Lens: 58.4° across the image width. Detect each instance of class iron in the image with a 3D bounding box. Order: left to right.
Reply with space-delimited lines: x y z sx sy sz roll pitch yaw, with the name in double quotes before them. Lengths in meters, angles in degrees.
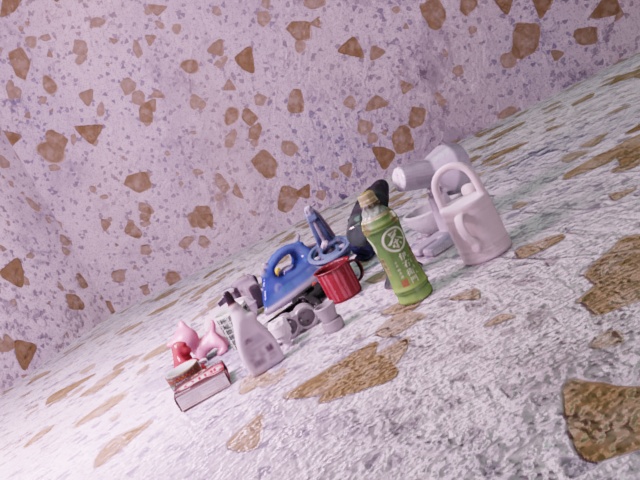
"iron" -0.098 0.089 1.619 0.118 0.141 0.259 -20 11 44

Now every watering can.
"watering can" 0.283 -0.060 1.107 0.101 0.194 0.173 -27 8 8

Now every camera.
"camera" -0.241 0.171 1.727 0.137 0.101 0.143 -30 8 -13

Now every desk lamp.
"desk lamp" 0.269 -0.098 1.325 0.203 0.213 0.117 -31 9 -21

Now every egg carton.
"egg carton" -0.246 0.213 1.585 0.107 0.069 0.151 -21 11 41

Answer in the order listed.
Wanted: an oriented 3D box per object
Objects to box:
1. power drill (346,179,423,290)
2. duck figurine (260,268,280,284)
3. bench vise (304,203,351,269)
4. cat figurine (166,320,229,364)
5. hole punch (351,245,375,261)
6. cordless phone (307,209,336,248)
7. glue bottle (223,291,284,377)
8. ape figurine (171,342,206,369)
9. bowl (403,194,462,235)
"power drill" 0.137 -0.011 1.229 0.075 0.208 0.230 -23 10 30
"duck figurine" -0.155 0.122 1.801 0.104 0.086 0.078 -23 9 28
"bench vise" 0.004 0.011 1.492 0.122 0.220 0.207 -30 9 -17
"cat figurine" -0.303 0.245 1.404 0.128 0.118 0.067 -29 8 -6
"hole punch" 0.130 0.000 1.606 0.101 0.091 0.108 -31 9 -19
"cordless phone" 0.002 -0.010 1.758 0.094 0.185 0.147 -33 10 -31
"glue bottle" -0.141 0.174 1.111 0.078 0.173 0.037 -30 9 -15
"ape figurine" -0.311 0.276 1.325 0.076 0.092 0.077 -29 8 -5
"bowl" 0.303 -0.061 1.472 0.167 0.075 0.167 -27 8 5
